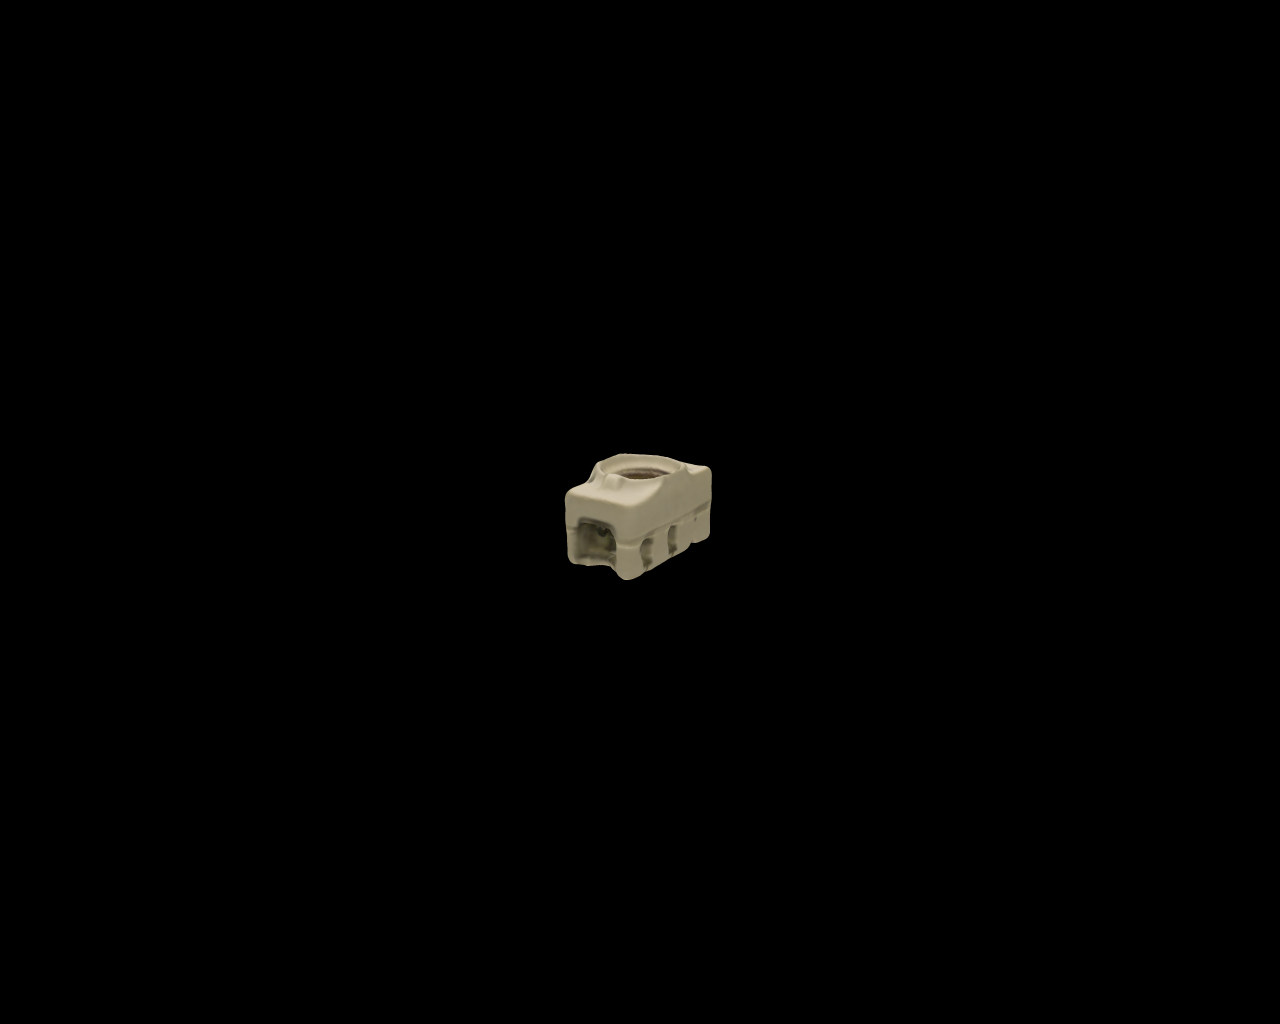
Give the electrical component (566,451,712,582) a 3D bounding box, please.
[{"bbox_3d":[0.001,-0.003,0.650,0.050,0.055,0.090,14,24,33],"label":"electrical component"}]
